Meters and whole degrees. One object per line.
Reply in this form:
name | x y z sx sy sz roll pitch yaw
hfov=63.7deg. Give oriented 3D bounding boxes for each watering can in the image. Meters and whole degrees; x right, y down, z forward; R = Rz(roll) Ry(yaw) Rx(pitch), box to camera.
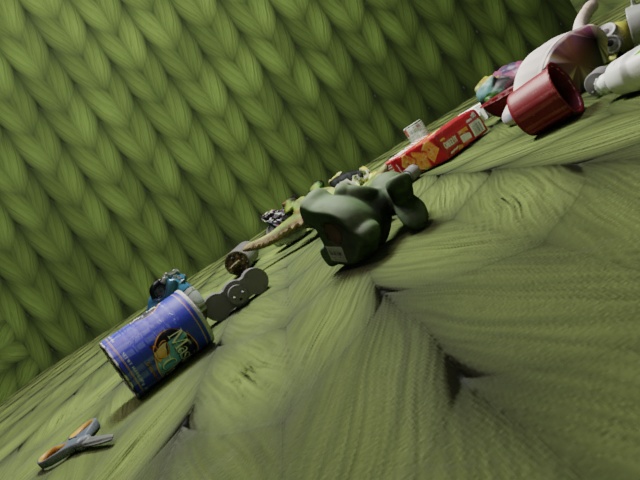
watering can | 0.502 -0.382 1.056 0.347 0.104 0.225 -53 6 2

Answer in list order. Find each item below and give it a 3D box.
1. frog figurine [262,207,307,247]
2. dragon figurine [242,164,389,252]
frog figurine | -0.088 -0.031 1.538 0.138 0.124 0.156 -42 -29 -10
dragon figurine | 0.004 -0.064 1.276 0.413 0.121 0.243 -35 15 -13
